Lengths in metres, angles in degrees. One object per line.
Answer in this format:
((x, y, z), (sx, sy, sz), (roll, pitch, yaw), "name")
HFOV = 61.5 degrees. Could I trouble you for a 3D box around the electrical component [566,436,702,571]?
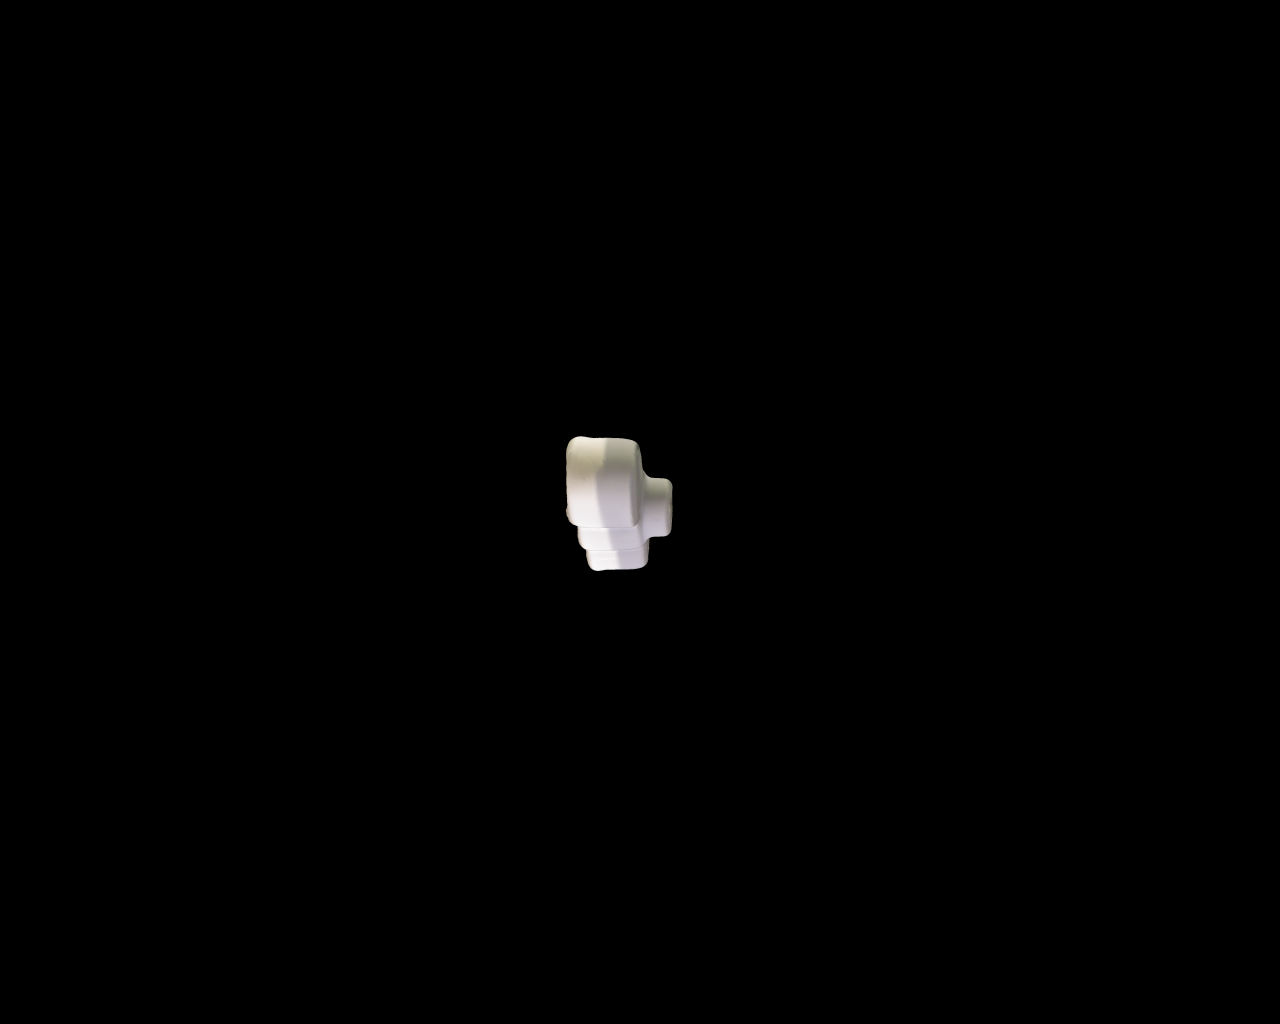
((0.001, -0.003, 0.650), (0.074, 0.052, 0.138), (-1, -19, 4), "electrical component")
